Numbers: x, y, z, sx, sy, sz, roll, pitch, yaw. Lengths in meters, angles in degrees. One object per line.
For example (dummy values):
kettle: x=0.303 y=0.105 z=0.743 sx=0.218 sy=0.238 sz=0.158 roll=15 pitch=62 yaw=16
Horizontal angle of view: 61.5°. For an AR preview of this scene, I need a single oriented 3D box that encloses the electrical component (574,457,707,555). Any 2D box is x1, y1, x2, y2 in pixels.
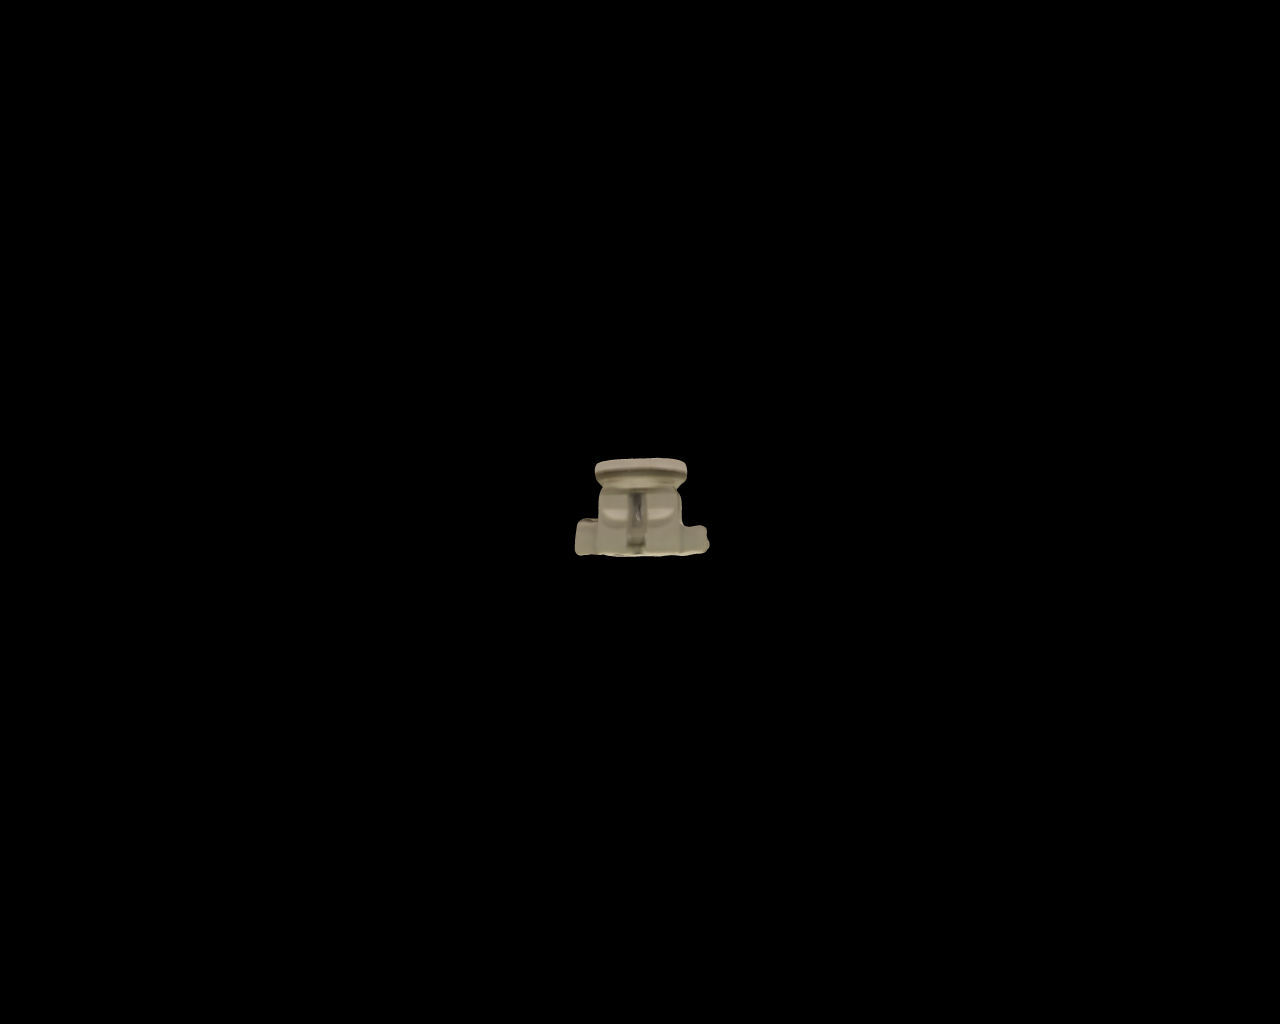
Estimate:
electrical component: x=0.001 y=-0.003 z=0.650 sx=0.078 sy=0.057 sz=0.058 roll=0 pitch=-4 yaw=7
